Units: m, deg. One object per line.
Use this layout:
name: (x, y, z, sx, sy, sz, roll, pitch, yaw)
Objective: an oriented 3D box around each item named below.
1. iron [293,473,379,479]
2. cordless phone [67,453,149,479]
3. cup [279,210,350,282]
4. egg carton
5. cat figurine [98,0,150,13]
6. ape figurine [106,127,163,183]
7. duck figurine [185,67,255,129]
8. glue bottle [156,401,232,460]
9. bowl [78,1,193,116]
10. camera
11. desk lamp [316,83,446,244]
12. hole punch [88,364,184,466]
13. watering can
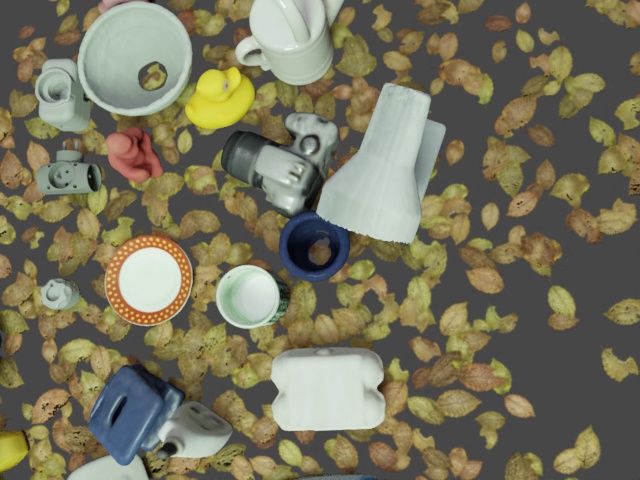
iron: (-0.019, 0.369, 0.704, 0.258, 0.141, 0.119, -6, 83, 6)
cordless phone: (-0.281, 0.356, 0.712, 0.094, 0.185, 0.147, -22, 82, 4)
cup: (0.007, 0.003, 0.765, 0.118, 0.095, 0.091, -40, 81, 1)
egg carton: (0.010, 0.196, 0.756, 0.150, 0.069, 0.107, -4, 83, 6)
cat figurine: (-0.312, -0.378, 0.831, 0.127, 0.118, 0.067, 9, 85, 7)
ape figurine: (-0.271, -0.125, 0.811, 0.076, 0.092, 0.078, 13, 85, 8)
duck figurine: (-0.148, -0.208, 0.810, 0.104, 0.086, 0.077, -30, 81, 2)
glue bottle: (-0.167, 0.247, 0.717, 0.078, 0.173, 0.037, 33, 88, 9)
bowl: (-0.256, -0.252, 0.833, 0.167, 0.075, 0.167, -1, 84, 6)
camera: (-0.059, -0.116, 0.782, 0.136, 0.101, 0.143, 24, 87, 8)
desk lamp: (0.083, -0.092, 0.707, 0.117, 0.213, 0.203, 18, 86, 8)
hole punch: (-0.257, 0.233, 0.770, 0.101, 0.091, 0.109, 29, 87, 9)
watering can: (-0.035, -0.293, 0.752, 0.101, 0.194, 0.173, 37, 89, 9)
